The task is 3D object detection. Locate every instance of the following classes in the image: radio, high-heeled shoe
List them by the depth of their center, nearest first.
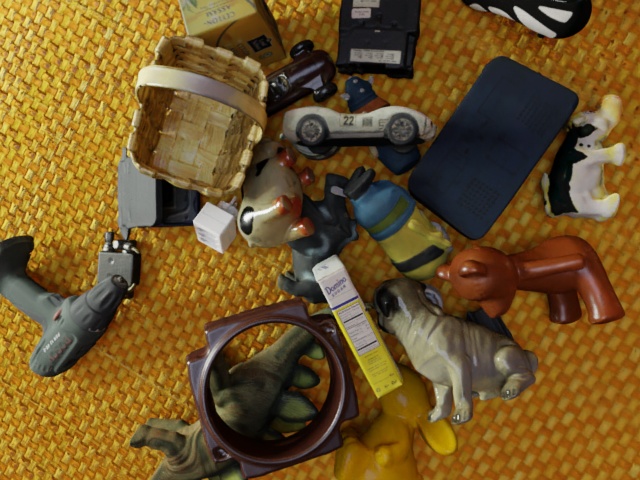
[{"bbox_3d":[0.242,-0.351,0.695,0.086,0.145,0.249,-45,86,6],"label":"high-heeled shoe"},{"bbox_3d":[0.229,-0.124,0.738,0.131,0.073,0.229,35,94,8],"label":"radio"}]

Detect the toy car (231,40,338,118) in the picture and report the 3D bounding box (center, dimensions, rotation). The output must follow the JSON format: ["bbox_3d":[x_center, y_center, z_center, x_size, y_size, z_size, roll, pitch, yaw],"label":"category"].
[{"bbox_3d":[-0.071,-0.216,0.795,0.202,0.053,0.089,-26,89,7],"label":"toy car"}]

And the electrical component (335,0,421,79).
[{"bbox_3d":[0.085,-0.302,0.765,0.115,0.058,0.134,8,92,7],"label":"electrical component"}]

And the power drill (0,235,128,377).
[{"bbox_3d":[-0.411,0.084,0.826,0.207,0.086,0.232,38,112,4],"label":"power drill"}]

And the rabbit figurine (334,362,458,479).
[{"bbox_3d":[0.108,0.260,0.743,0.163,0.121,0.173,13,73,15],"label":"rabbit figurine"}]

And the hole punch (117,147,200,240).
[{"bbox_3d":[-0.246,-0.072,0.817,0.116,0.092,0.142,0,94,38],"label":"hole punch"}]

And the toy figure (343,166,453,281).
[{"bbox_3d":[0.105,-0.020,0.739,0.180,0.082,0.089,39,115,-18],"label":"toy figure"}]

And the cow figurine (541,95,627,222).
[{"bbox_3d":[0.352,-0.111,0.722,0.098,0.068,0.167,5,91,15],"label":"cow figurine"}]

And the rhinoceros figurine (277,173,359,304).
[{"bbox_3d":[-0.002,-0.002,0.775,0.112,0.073,0.190,10,92,10],"label":"rhinoceros figurine"}]

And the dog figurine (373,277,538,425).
[{"bbox_3d":[0.175,0.119,0.697,0.172,0.121,0.190,-17,77,-27],"label":"dog figurine"}]

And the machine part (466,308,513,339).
[{"bbox_3d":[0.202,0.148,0.763,0.139,0.039,0.084,-25,92,7],"label":"machine part"}]

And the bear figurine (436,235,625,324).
[{"bbox_3d":[0.260,0.061,0.689,0.196,0.120,0.132,-13,84,-15],"label":"bear figurine"}]

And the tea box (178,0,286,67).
[{"bbox_3d":[-0.115,-0.292,0.741,0.098,0.169,0.068,-16,87,10],"label":"tea box"}]

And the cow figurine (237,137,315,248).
[{"bbox_3d":[-0.076,-0.070,0.749,0.127,0.085,0.195,-24,44,23],"label":"cow figurine"}]

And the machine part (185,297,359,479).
[{"bbox_3d":[-0.061,0.188,0.703,0.201,0.087,0.201,-15,91,-10],"label":"machine part"}]

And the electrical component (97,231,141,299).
[{"bbox_3d":[-0.312,0.042,0.839,0.078,0.045,0.102,10,92,7],"label":"electrical component"}]

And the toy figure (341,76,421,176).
[{"bbox_3d":[0.082,-0.164,0.767,0.154,0.064,0.058,56,139,9],"label":"toy figure"}]

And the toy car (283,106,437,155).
[{"bbox_3d":[0.051,-0.145,0.707,0.202,0.073,0.056,1,89,11],"label":"toy car"}]

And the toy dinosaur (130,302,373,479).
[{"bbox_3d":[-0.110,0.237,0.786,0.198,0.105,0.471,40,92,-1],"label":"toy dinosaur"}]
